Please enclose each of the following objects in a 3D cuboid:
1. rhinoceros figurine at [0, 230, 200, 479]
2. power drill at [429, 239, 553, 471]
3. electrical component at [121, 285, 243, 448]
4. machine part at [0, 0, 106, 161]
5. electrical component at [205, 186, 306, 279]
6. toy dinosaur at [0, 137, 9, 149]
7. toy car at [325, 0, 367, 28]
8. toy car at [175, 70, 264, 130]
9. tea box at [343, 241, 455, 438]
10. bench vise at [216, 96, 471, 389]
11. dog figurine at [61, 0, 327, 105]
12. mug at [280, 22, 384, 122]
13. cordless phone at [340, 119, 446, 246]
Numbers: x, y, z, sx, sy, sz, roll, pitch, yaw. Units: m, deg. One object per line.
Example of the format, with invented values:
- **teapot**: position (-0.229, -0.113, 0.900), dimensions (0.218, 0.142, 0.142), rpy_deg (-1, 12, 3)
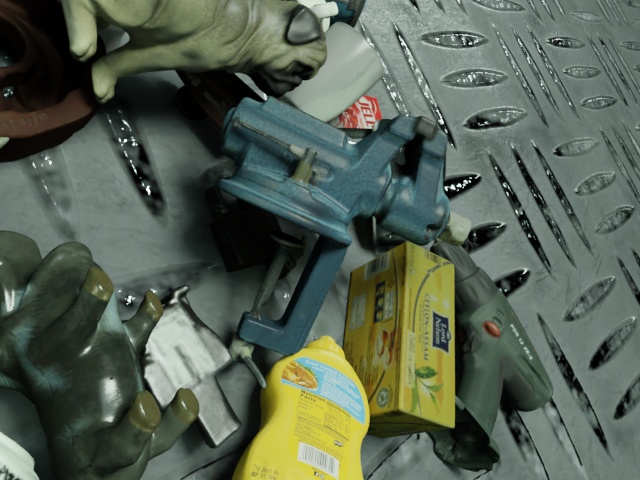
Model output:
- **rhinoceros figurine**: position (-0.160, 0.071, 0.347), dimensions (0.190, 0.112, 0.073), rpy_deg (55, 6, 17)
- **power drill**: position (0.166, 0.131, 0.606), dimensions (0.232, 0.086, 0.207), rpy_deg (52, 40, -8)
- **electrical component**: position (-0.108, 0.102, 0.418), dimensions (0.075, 0.048, 0.119), rpy_deg (-34, 92, -42)
- **machine part**: position (-0.258, -0.146, 0.417), dimensions (0.179, 0.056, 0.179), rpy_deg (17, 61, -34)
- **electrical component**: position (-0.059, -0.010, 0.515), dimensions (0.078, 0.045, 0.102), rpy_deg (-7, 73, -42)
- **toy dinosaur**: position (-0.289, 0.097, 0.225), dimensions (0.405, 0.192, 0.131), rpy_deg (-85, 166, -49)
- **toy car**: position (0.006, -0.365, 0.709), dimensions (0.103, 0.109, 0.162), rpy_deg (-3, 60, -21)
- **toy car**: position (-0.063, -0.106, 0.525), dimensions (0.202, 0.089, 0.053), rpy_deg (40, 59, -12)
- **tea box**: position (0.077, 0.099, 0.531), dimensions (0.068, 0.098, 0.169), rpy_deg (25, 57, -26)
- **bench vise**: position (0.001, 0.000, 0.449), dimensions (0.223, 0.129, 0.240), rpy_deg (24, 91, -16)
- **dog figurine**: position (-0.082, -0.181, 0.398), dimensions (0.191, 0.172, 0.121), rpy_deg (-5, 82, -10)
- **mug**: position (0.001, -0.186, 0.620), dimensions (0.107, 0.110, 0.080), rpy_deg (-46, 136, -6)
- **cordless phone**: position (0.044, -0.064, 0.608), dimensions (0.184, 0.089, 0.146), rpy_deg (-2, 98, -15)
